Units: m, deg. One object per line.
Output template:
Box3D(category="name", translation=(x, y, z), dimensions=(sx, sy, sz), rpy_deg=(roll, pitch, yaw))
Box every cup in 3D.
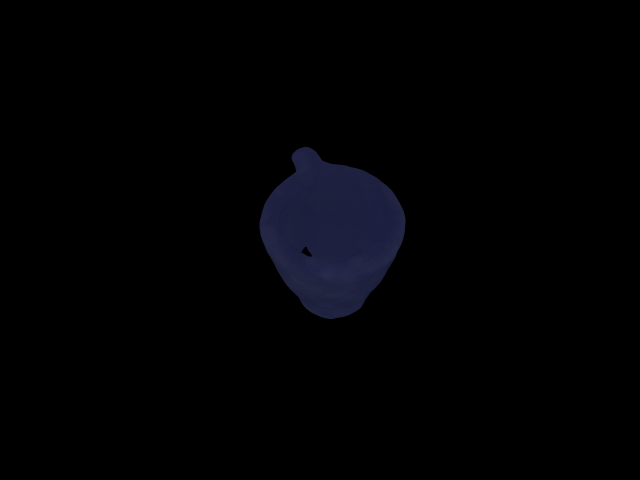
Box3D(category="cup", translation=(0.004, 0.001, 0.400), dimensions=(0.092, 0.095, 0.117), rpy_deg=(-15, 54, -11))
